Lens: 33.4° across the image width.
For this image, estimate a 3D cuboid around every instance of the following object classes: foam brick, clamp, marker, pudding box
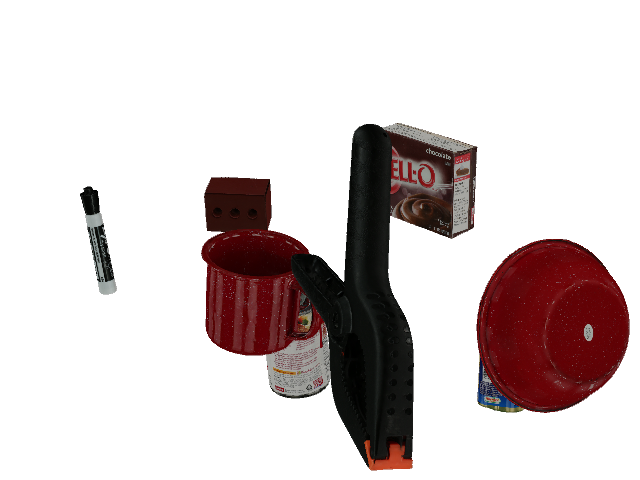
[{"bbox_3d":[-0.102,-0.044,1.322,0.078,0.053,0.051,2,28,6],"label":"foam brick"},{"bbox_3d":[0.028,0.042,0.682,0.036,0.210,0.165,1,-41,-19],"label":"clamp"},{"bbox_3d":[-0.239,0.000,1.149,0.020,0.121,0.020,-6,21,2],"label":"marker"},{"bbox_3d":[0.104,-0.062,1.069,0.039,0.090,0.114,-21,30,-37],"label":"pudding box"}]

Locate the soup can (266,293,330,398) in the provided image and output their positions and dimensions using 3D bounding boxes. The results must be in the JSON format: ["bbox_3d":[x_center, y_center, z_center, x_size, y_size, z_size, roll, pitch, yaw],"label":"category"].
[{"bbox_3d":[-0.026,0.107,1.132,0.068,0.102,0.068,-4,24,2],"label":"soup can"}]

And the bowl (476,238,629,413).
[{"bbox_3d":[0.223,0.080,0.962,0.161,0.162,0.055,0,2,-24],"label":"bowl"}]

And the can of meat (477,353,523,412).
[{"bbox_3d":[0.208,0.135,1.179,0.058,0.084,0.102,6,10,23],"label":"can of meat"}]

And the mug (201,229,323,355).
[{"bbox_3d":[-0.048,0.050,0.921,0.117,0.081,0.093,18,29,25],"label":"mug"}]
